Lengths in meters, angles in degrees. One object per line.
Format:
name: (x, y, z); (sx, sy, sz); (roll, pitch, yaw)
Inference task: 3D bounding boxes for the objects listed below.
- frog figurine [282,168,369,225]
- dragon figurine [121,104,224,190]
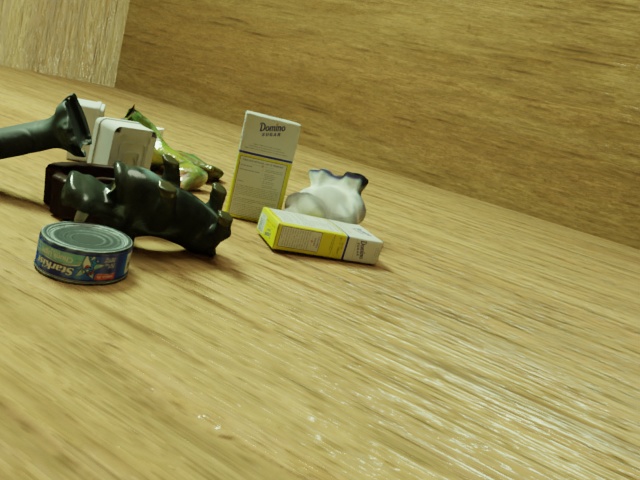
frog figurine: (0.003, -0.045, 0.901); (0.138, 0.120, 0.163); (26, 50, 10)
dragon figurine: (-0.325, -0.183, 1.105); (0.241, 0.121, 0.416); (28, 9, -25)
